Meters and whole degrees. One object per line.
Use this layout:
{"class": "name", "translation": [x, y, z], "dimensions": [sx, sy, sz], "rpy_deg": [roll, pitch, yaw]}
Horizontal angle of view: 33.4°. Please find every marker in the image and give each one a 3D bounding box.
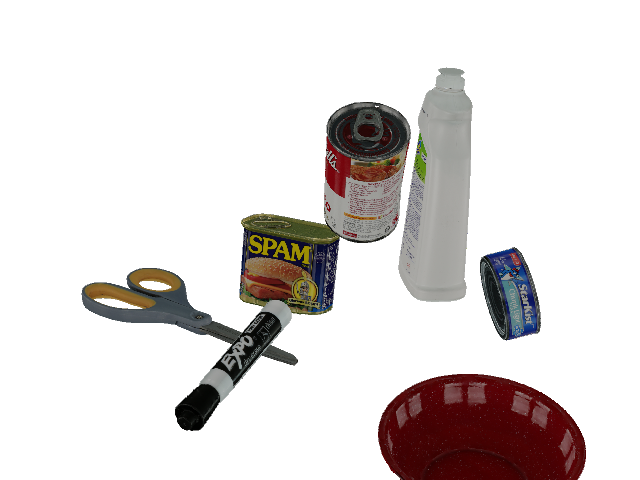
{"class": "marker", "translation": [-0.051, 0.073, 0.633], "dimensions": [0.020, 0.020, 0.121], "rpy_deg": [0, 27, 27]}

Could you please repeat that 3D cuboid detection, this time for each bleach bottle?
{"class": "bleach bottle", "translation": [0.135, -0.064, 1.190], "dimensions": [0.068, 0.251, 0.102], "rpy_deg": [-1, 24, -11]}

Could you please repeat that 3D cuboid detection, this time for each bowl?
{"class": "bowl", "translation": [0.126, 0.176, 0.849], "dimensions": [0.162, 0.055, 0.162], "rpy_deg": [0, 31, 0]}

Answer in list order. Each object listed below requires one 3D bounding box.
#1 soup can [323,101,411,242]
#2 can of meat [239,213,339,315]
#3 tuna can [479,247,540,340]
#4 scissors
{"class": "soup can", "translation": [0.037, -0.055, 0.890], "dimensions": [0.068, 0.068, 0.102], "rpy_deg": [0, -41, -2]}
{"class": "can of meat", "translation": [-0.032, 0.025, 1.088], "dimensions": [0.102, 0.084, 0.057], "rpy_deg": [11, 17, 21]}
{"class": "tuna can", "translation": [0.181, 0.052, 1.024], "dimensions": [0.033, 0.086, 0.086], "rpy_deg": [-14, 0, -2]}
{"class": "scissors", "translation": [-0.099, 0.058, 0.886], "dimensions": [0.202, 0.016, 0.096], "rpy_deg": [12, 25, 15]}
